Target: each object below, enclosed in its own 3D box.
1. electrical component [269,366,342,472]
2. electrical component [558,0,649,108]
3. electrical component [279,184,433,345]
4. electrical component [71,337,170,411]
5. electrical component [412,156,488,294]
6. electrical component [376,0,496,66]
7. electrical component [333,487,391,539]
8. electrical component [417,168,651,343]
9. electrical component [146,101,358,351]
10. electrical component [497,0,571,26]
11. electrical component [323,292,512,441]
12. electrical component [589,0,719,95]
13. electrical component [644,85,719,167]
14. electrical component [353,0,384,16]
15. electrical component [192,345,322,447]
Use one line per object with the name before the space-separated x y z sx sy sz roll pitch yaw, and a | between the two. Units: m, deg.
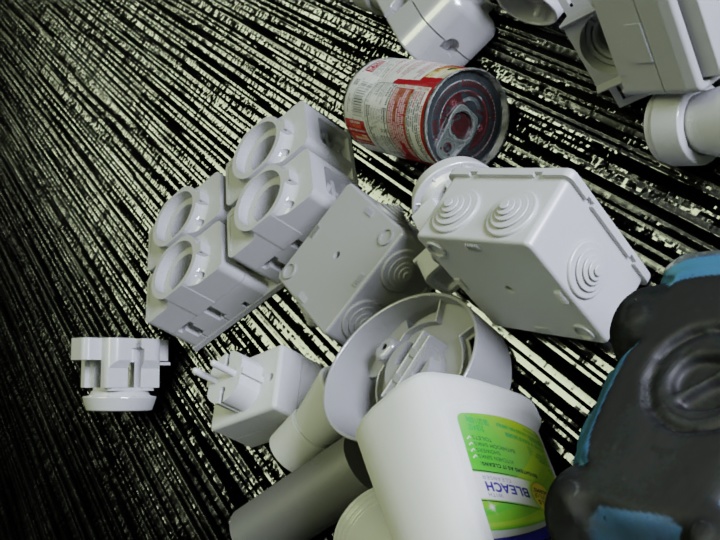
electrical component | -0.027 0.098 0.679 0.065 0.044 0.044 -49 37 21
electrical component | 0.151 -0.141 0.617 0.042 0.081 0.063 -21 21 38
electrical component | 0.000 0.000 0.715 0.099 0.048 0.099 -52 37 6
electrical component | -0.192 0.084 0.860 0.058 0.078 0.057 -7 81 47
electrical component | 0.064 -0.032 0.653 0.078 0.058 0.057 -43 41 19
electrical component | 0.056 -0.189 0.780 0.059 0.054 0.095 -43 38 19
electrical component | 0.016 0.151 0.588 0.043 0.043 0.081 -57 36 2
electrical component | 0.090 -0.008 0.571 0.100 0.099 0.048 7 57 51
electrical component | -0.090 -0.035 0.833 0.186 0.060 0.105 -36 41 28
electrical component | 0.116 -0.210 0.733 0.079 0.044 0.077 11 73 52
electrical component | 0.034 0.061 0.614 0.099 0.064 0.099 -29 45 34
electrical component | 0.178 -0.139 0.554 0.096 0.061 0.061 -35 23 -22
electrical component | 0.182 -0.076 0.557 0.055 0.045 0.045 4 68 52
electrical component | 0.021 -0.224 0.856 0.043 0.043 0.062 -56 37 3
electrical component | -0.076 0.079 0.720 0.066 0.077 0.047 -24 48 38
